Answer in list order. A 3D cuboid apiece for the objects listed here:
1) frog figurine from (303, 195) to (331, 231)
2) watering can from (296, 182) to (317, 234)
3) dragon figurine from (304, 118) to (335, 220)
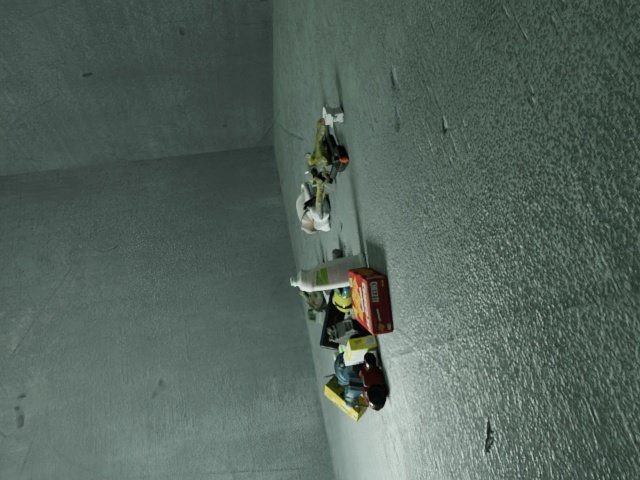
[{"bbox_3d":[0.007,-0.113,2.239,0.158,0.123,0.138,47,170,-16],"label":"frog figurine"},{"bbox_3d":[-0.059,-0.119,2.546,0.230,0.104,0.339,-108,13,-45],"label":"watering can"},{"bbox_3d":[0.008,-0.304,2.075,0.249,0.122,0.400,-82,-5,-49],"label":"dragon figurine"}]
